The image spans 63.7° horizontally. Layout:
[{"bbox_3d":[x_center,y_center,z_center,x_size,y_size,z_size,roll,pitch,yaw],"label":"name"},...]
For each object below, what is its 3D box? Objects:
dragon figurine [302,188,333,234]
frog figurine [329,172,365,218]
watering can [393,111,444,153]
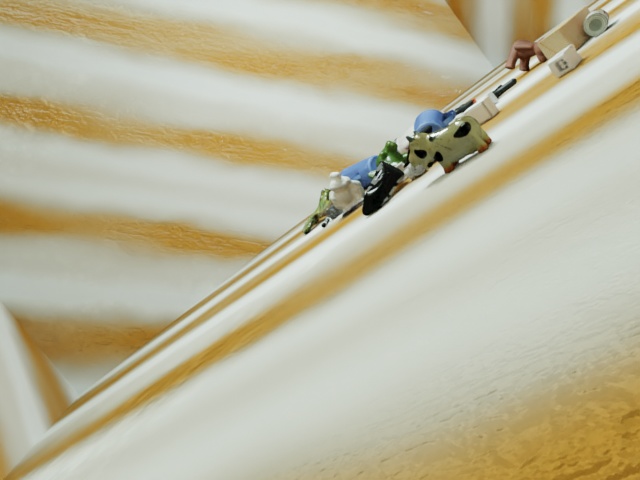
[{"bbox_3d":[0.007,-0.120,2.381,0.243,0.122,0.410,-55,4,-2],"label":"dragon figurine"},{"bbox_3d":[0.089,-0.185,1.921,0.135,0.159,0.125,-33,4,44],"label":"frog figurine"},{"bbox_3d":[0.445,-0.472,2.300,0.221,0.104,0.354,-34,7,37],"label":"watering can"}]
